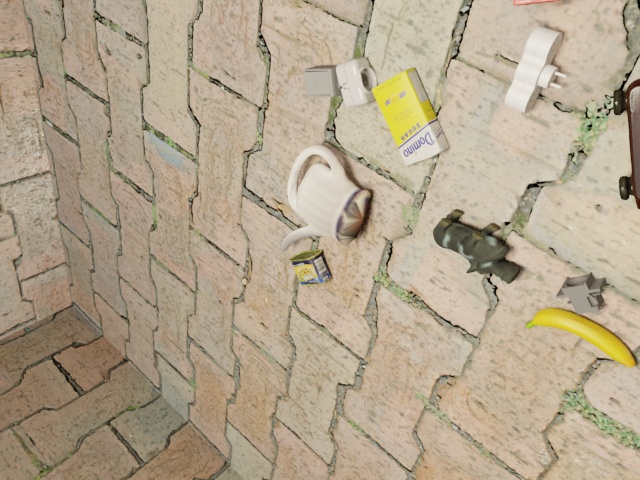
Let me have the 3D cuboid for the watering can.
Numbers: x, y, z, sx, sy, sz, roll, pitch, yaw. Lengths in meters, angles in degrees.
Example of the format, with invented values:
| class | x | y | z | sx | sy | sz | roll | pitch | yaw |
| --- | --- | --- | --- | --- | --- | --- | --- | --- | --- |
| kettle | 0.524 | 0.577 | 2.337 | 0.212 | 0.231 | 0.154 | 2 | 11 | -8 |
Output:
| class | x | y | z | sx | sy | sz | roll | pitch | yaw |
| --- | --- | --- | --- | --- | --- | --- | --- | --- | --- |
| watering can | 0.004 | -0.064 | 1.269 | 0.226 | 0.105 | 0.339 | 34 | 131 | 24 |
